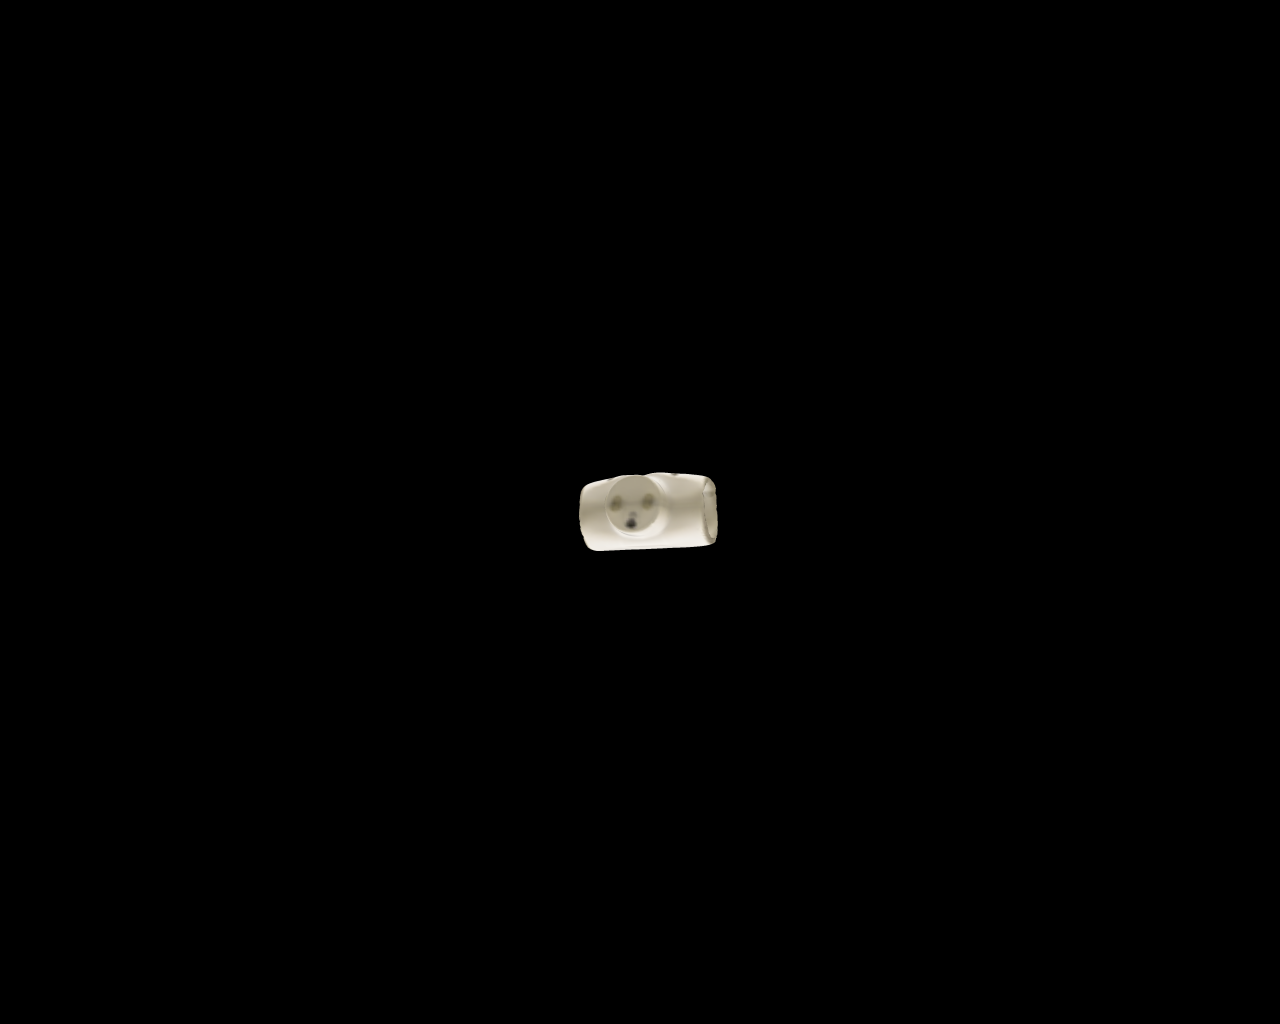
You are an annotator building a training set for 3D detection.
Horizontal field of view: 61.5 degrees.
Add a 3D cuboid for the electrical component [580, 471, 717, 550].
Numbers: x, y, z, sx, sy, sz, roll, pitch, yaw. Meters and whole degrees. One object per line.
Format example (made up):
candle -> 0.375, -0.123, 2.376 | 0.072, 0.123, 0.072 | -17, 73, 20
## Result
electrical component -> 0.001, -0.003, 0.650 | 0.077, 0.043, 0.079 | -3, -11, 16
